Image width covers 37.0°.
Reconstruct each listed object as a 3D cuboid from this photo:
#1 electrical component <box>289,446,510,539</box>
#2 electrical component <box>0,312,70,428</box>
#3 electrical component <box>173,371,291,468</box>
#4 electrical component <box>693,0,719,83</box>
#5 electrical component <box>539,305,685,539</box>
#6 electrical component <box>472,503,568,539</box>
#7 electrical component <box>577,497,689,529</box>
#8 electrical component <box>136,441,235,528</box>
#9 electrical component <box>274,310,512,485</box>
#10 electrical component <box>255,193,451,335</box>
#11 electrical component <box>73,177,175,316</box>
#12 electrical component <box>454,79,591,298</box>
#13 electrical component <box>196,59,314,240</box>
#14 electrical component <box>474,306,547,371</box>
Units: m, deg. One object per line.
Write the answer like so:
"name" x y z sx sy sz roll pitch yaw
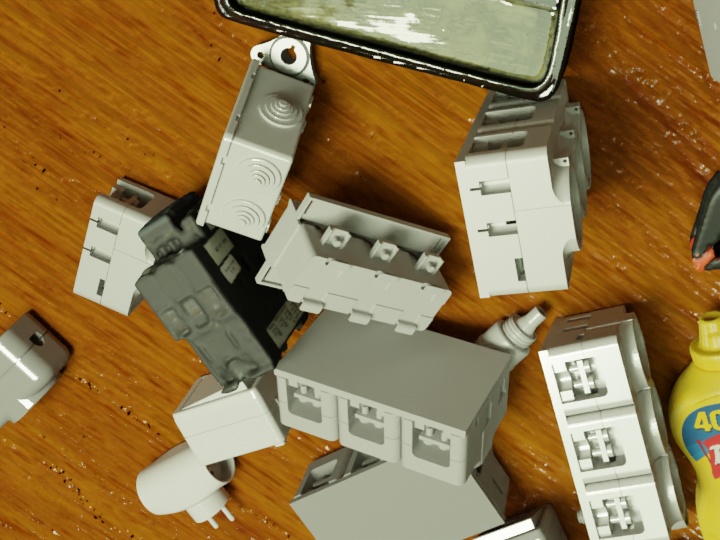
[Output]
"electrical component" 0.034 0.177 0.869 0.150 0.061 0.089 -28 106 24
"electrical component" -0.295 0.090 0.915 0.059 0.053 0.095 45 117 -9
"electrical component" -0.105 0.112 0.873 0.096 0.061 0.061 -19 109 22
"electrical component" 0.234 -0.152 0.639 0.048 0.099 0.099 -18 110 8
"electrical component" 0.182 0.110 0.767 0.062 0.089 0.150 -14 98 20
"electrical component" 0.130 0.224 0.855 0.062 0.096 0.061 -25 86 15
"electrical component" 0.210 0.186 0.839 0.081 0.043 0.043 -16 110 21
"electrical component" -0.140 0.191 0.930 0.077 0.043 0.079 -29 105 25
"electrical component" 0.025 0.091 0.792 0.150 0.089 0.061 16 129 23
"electrical component" 0.000 0.000 0.758 0.121 0.063 0.078 15 123 -33
"electrical component" -0.179 -0.016 0.835 0.056 0.050 0.089 23 119 4
"electrical component" 0.110 -0.057 0.686 0.062 0.150 0.089 -6 114 18
"electrical component" -0.071 -0.081 0.743 0.048 0.099 0.099 19 136 -8
"electrical component" 0.114 0.050 0.803 0.035 0.035 0.061 41 115 -7
